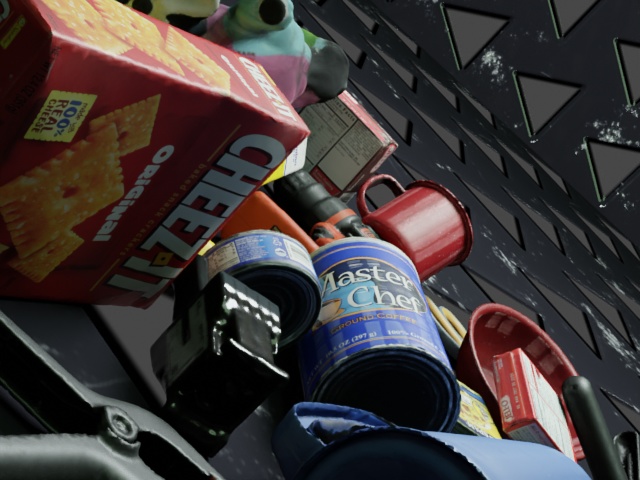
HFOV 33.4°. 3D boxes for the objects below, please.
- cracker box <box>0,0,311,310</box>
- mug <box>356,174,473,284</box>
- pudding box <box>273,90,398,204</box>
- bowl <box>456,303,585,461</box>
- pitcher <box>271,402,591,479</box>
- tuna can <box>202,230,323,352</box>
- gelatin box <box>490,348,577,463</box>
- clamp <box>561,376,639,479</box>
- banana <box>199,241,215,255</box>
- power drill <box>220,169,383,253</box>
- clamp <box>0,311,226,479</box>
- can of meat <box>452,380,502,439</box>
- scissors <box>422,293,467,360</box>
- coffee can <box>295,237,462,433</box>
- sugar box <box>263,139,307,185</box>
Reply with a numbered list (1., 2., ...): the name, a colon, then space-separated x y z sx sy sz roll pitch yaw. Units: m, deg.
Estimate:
1. cracker box: -0.126 -0.042 0.570 0.072 0.164 0.213 54 21 25
2. mug: 0.078 -0.010 1.019 0.081 0.093 0.117 -30 85 -35
3. pudding box: 0.006 -0.084 1.037 0.090 0.114 0.039 49 21 15
4. bowl: 0.174 0.138 0.962 0.162 0.055 0.162 31 35 -25
5. pitcher: 0.079 0.166 0.616 0.242 0.145 0.149 17 67 -61
6. tuna can: -0.042 0.037 0.703 0.086 0.086 0.034 31 24 -35
7. gelatin box: 0.170 0.140 0.849 0.089 0.030 0.073 48 26 -36
8. clamp: 0.260 0.230 0.898 0.164 0.036 0.210 33 42 -53
9. banana: -0.113 -0.011 0.747 0.198 0.037 0.069 43 3 -4
10. power drill: -0.006 0.001 0.911 0.184 0.057 0.187 46 18 18
11. clamp: -0.107 0.101 0.493 0.171 0.039 0.120 36 21 -23
12. can of meat: 0.093 0.143 0.803 0.102 0.057 0.084 36 17 -25
13. scissors: 0.160 0.133 1.038 0.202 0.016 0.096 52 14 9
14. coffee can: 0.034 0.076 0.749 0.102 0.103 0.140 35 20 -24
15. sugar box: -0.077 -0.074 0.887 0.093 0.048 0.176 11 10 14
